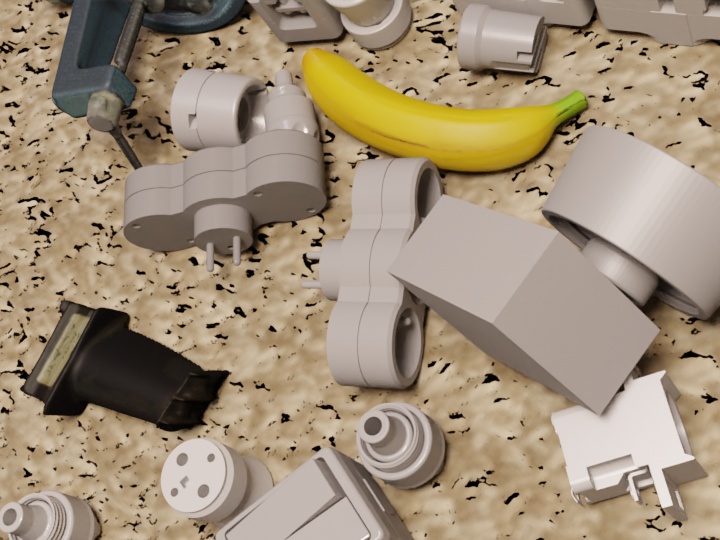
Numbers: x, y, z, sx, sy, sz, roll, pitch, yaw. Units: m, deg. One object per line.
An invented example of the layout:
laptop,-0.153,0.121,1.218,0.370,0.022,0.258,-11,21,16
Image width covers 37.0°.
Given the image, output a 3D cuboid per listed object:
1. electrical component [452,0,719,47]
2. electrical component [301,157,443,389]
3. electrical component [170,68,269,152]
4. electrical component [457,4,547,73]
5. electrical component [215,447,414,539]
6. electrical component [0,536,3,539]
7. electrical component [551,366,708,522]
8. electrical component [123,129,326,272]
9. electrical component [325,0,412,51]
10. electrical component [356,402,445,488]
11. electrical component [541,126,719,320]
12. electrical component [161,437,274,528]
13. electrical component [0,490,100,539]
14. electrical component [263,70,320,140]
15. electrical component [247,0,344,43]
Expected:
electrical component,0.151,-0.201,0.642,0.186,0.060,0.105,13,74,28
electrical component,0.000,0.000,0.626,0.074,0.052,0.138,0,68,24
electrical component,-0.091,-0.104,0.712,0.047,0.055,0.055,9,72,23
electrical component,0.087,-0.140,0.656,0.046,0.040,0.040,12,73,21
electrical component,-0.029,0.148,0.570,0.096,0.061,0.061,-39,58,4
electrical component,-0.244,0.203,0.652,0.043,0.043,0.081,-10,65,20
electrical component,0.133,0.086,0.536,0.064,0.042,0.081,-22,60,19
electrical component,-0.087,-0.034,0.680,0.138,0.052,0.073,-13,63,19
electrical component,0.005,-0.175,0.698,0.045,0.055,0.045,-9,65,21
electrical component,0.018,0.091,0.573,0.043,0.062,0.043,-9,65,20
electrical component,0.142,-0.017,0.541,0.108,0.108,0.060,35,91,32
electrical component,-0.080,0.121,0.608,0.045,0.055,0.045,-9,65,20
electrical component,-0.188,0.152,0.638,0.043,0.062,0.043,-9,65,20
electrical component,-0.046,-0.104,0.703,0.035,0.035,0.061,-19,60,16
electrical component,-0.034,-0.204,0.729,0.050,0.056,0.089,1,69,25
